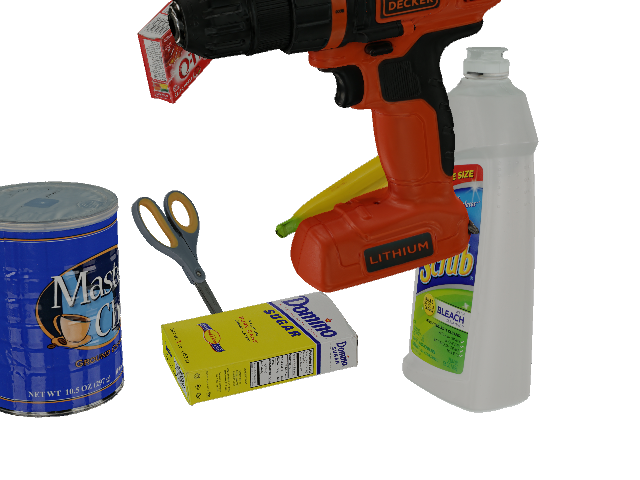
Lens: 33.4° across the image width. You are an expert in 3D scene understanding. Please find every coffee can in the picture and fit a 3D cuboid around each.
[{"bbox_3d":[-0.192,0.039,0.753,0.103,0.140,0.103,1,18,-1],"label":"coffee can"}]

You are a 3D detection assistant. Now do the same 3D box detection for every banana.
[{"bbox_3d":[0.052,-0.053,0.946,0.198,0.037,0.069,-33,7,9],"label":"banana"}]

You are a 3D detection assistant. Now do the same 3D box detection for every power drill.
[{"bbox_3d":[0.016,-0.067,0.575,0.184,0.188,0.057,-14,33,-17],"label":"power drill"}]

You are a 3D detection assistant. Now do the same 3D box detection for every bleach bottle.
[{"bbox_3d":[0.109,-0.011,0.762,0.068,0.251,0.103,-9,17,-29],"label":"bleach bottle"}]

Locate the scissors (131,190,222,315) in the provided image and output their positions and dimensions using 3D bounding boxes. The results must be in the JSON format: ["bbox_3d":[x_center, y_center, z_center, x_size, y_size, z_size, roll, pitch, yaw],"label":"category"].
[{"bbox_3d":[-0.138,0.023,1.226,0.016,0.201,0.096,-29,16,39],"label":"scissors"}]

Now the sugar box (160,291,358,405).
[{"bbox_3d":[-0.060,0.103,1.057,0.176,0.048,0.093,-14,32,-18],"label":"sugar box"}]

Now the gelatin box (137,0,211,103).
[{"bbox_3d":[-0.133,-0.186,1.014,0.030,0.073,0.089,16,47,20],"label":"gelatin box"}]
